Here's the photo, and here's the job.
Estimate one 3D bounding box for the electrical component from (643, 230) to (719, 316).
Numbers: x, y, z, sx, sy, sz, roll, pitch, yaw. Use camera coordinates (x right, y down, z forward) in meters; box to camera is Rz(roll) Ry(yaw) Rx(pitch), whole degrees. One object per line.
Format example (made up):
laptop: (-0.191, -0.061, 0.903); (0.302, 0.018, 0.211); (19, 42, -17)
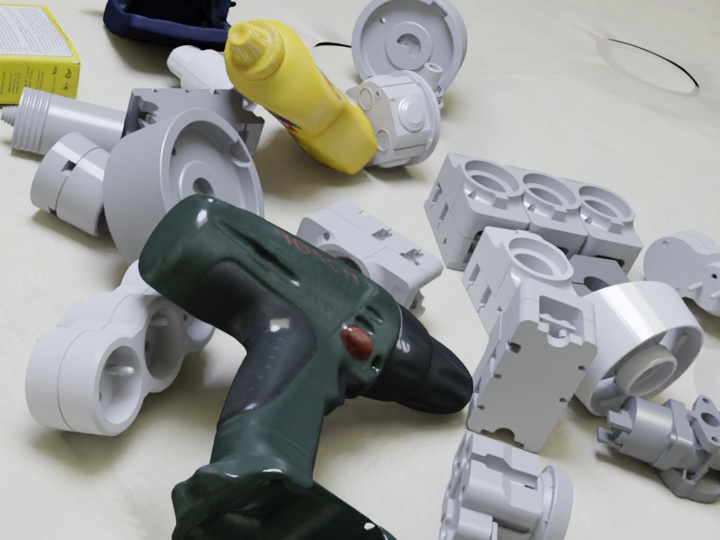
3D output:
electrical component: (0.288, 0.011, 0.856); (0.138, 0.052, 0.074); (23, 26, 38)

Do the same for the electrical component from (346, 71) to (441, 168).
electrical component: (0.025, -0.125, 0.901); (0.051, 0.080, 0.080); (-15, 47, -37)

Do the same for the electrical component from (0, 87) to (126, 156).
electrical component: (-0.209, -0.099, 0.752); (0.081, 0.043, 0.043); (13, 33, -15)

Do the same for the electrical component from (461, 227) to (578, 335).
electrical component: (0.117, 0.012, 0.772); (0.050, 0.055, 0.089); (8, 34, -22)

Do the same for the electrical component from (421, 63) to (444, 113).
electrical component: (0.057, -0.158, 0.985); (0.048, 0.062, 0.048); (16, 32, -10)

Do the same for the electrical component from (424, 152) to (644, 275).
electrical component: (0.138, -0.039, 0.856); (0.150, 0.061, 0.089); (11, 34, -18)

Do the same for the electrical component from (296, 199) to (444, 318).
electrical component: (0.000, 0.000, 0.724); (0.089, 0.050, 0.056); (34, 33, 19)

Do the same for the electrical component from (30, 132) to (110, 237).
electrical component: (-0.176, -0.054, 0.694); (0.047, 0.055, 0.055); (30, 32, 5)

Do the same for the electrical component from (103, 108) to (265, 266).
electrical component: (-0.114, -0.041, 0.672); (0.060, 0.108, 0.108); (-10, 20, 27)

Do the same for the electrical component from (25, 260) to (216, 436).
electrical component: (-0.139, 0.037, 0.585); (0.074, 0.052, 0.138); (3, 26, 20)

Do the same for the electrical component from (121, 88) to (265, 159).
electrical component: (-0.124, -0.096, 0.787); (0.089, 0.055, 0.050); (-7, 42, -38)

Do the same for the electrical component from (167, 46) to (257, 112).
electrical component: (-0.125, -0.158, 0.892); (0.081, 0.043, 0.043); (40, 36, 27)

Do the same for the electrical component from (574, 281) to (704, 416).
electrical component: (0.175, 0.050, 0.716); (0.099, 0.099, 0.064); (-3, 46, -35)

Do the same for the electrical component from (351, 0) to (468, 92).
electrical component: (0.052, -0.218, 1.034); (0.108, 0.108, 0.060); (27, 26, 7)

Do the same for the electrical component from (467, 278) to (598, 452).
electrical component: (0.106, 0.057, 0.666); (0.050, 0.089, 0.055); (20, 32, -3)

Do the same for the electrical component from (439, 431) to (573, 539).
electrical component: (0.078, 0.127, 0.576); (0.057, 0.058, 0.078); (18, 32, -2)
